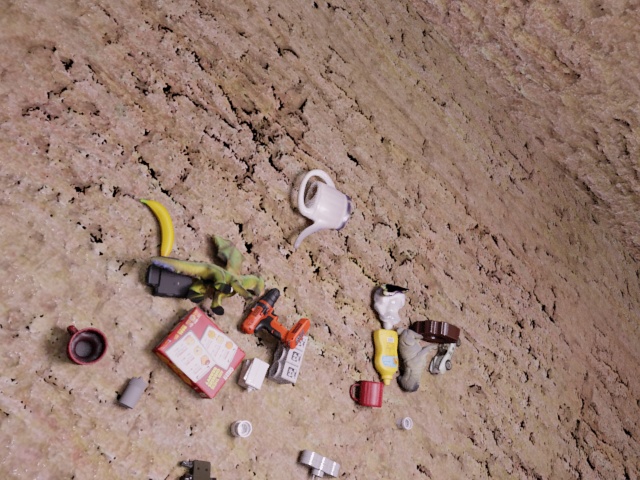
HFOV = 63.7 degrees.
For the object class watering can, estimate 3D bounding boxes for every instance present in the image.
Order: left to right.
[{"bbox_3d":[0.006,-0.095,1.885,0.223,0.102,0.355,24,59,-27],"label":"watering can"}]

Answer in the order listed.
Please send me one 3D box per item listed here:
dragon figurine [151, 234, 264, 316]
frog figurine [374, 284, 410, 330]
[{"bbox_3d":[-0.317,0.083,1.580,0.405,0.121,0.249,38,28,-29],"label":"dragon figurine"},{"bbox_3d":[0.262,0.252,1.949,0.138,0.123,0.157,-13,116,-46],"label":"frog figurine"}]
